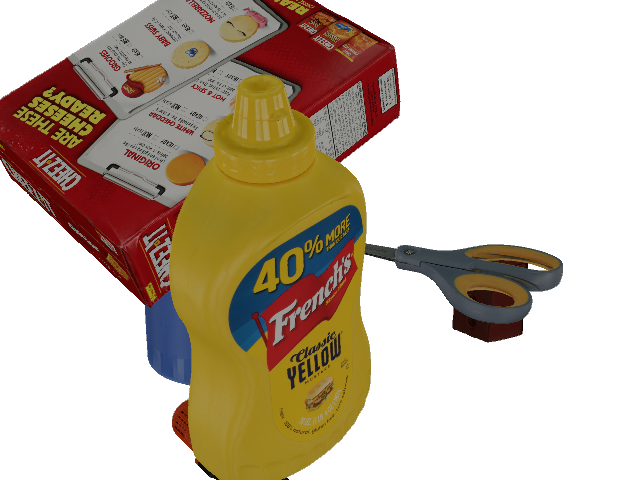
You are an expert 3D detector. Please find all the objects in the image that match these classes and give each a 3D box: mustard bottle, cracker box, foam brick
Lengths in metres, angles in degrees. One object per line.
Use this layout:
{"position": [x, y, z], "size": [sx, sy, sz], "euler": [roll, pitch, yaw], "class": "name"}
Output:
{"position": [-0.020, 0.016, 0.466], "size": [0.096, 0.192, 0.058], "euler": [-31, 45, -32], "class": "mustard bottle"}
{"position": [-0.080, -0.079, 0.683], "size": [0.213, 0.072, 0.164], "euler": [-39, 54, -20], "class": "cracker box"}
{"position": [0.169, 0.056, 1.065], "size": [0.051, 0.078, 0.053], "euler": [-11, 20, -37], "class": "foam brick"}

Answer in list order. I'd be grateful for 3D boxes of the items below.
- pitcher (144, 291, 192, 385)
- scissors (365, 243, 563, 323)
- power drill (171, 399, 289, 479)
{"position": [-0.085, -0.006, 0.921], "size": [0.149, 0.243, 0.145], "euler": [4, 18, 2], "class": "pitcher"}
{"position": [0.067, 0.023, 0.751], "size": [0.202, 0.016, 0.096], "euler": [3, 29, 12], "class": "scissors"}
{"position": [-0.058, 0.151, 1.021], "size": [0.057, 0.188, 0.185], "euler": [14, 13, -47], "class": "power drill"}
